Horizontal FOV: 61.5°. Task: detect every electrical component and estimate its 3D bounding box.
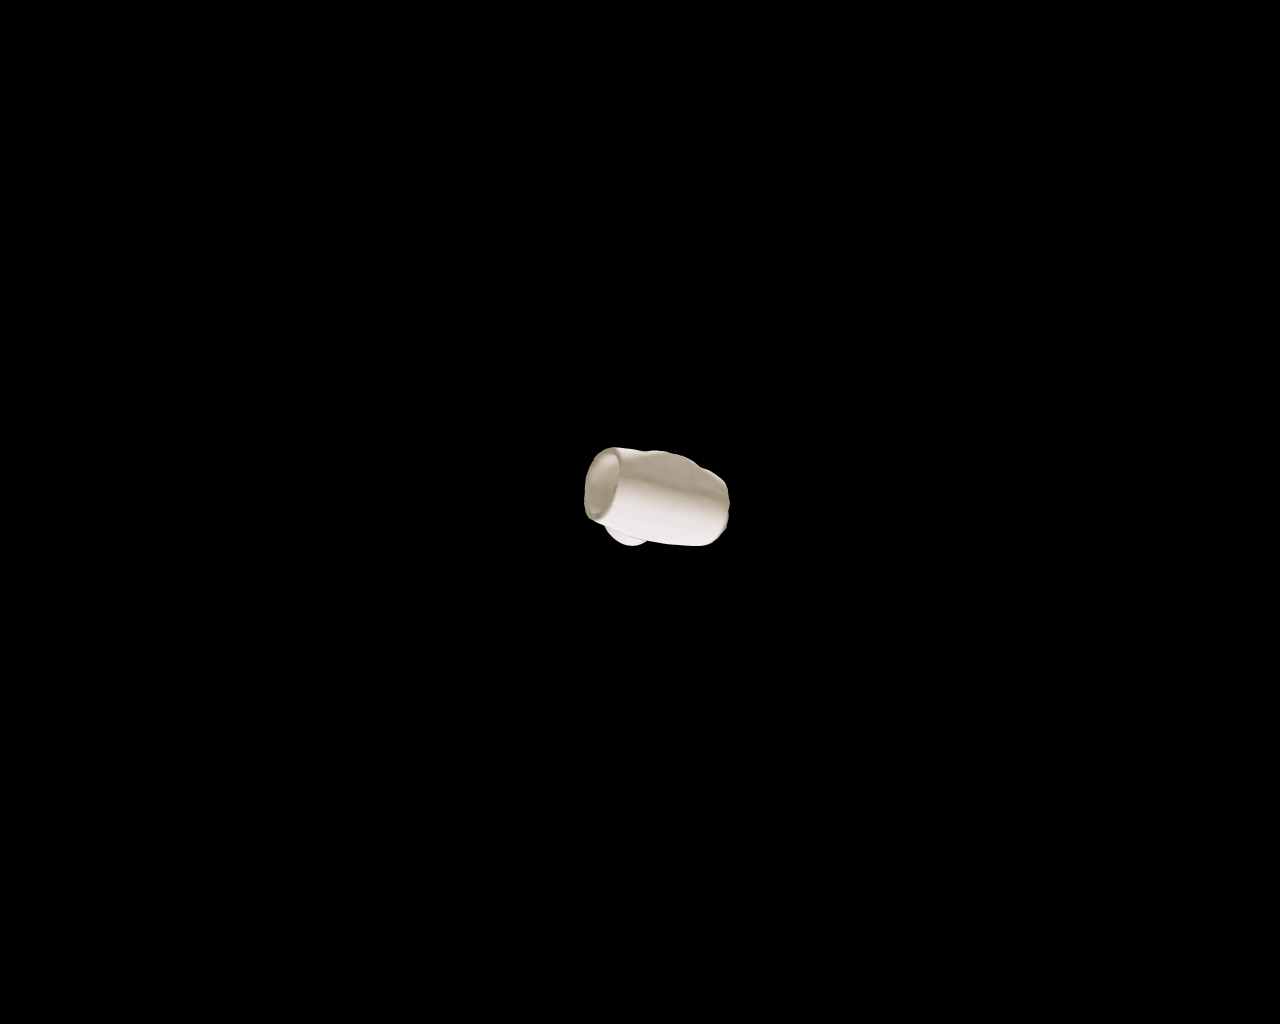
[{"bbox_3d":[0.001,-0.003,0.650,0.077,0.044,0.079,14,-27,-29],"label":"electrical component"}]
